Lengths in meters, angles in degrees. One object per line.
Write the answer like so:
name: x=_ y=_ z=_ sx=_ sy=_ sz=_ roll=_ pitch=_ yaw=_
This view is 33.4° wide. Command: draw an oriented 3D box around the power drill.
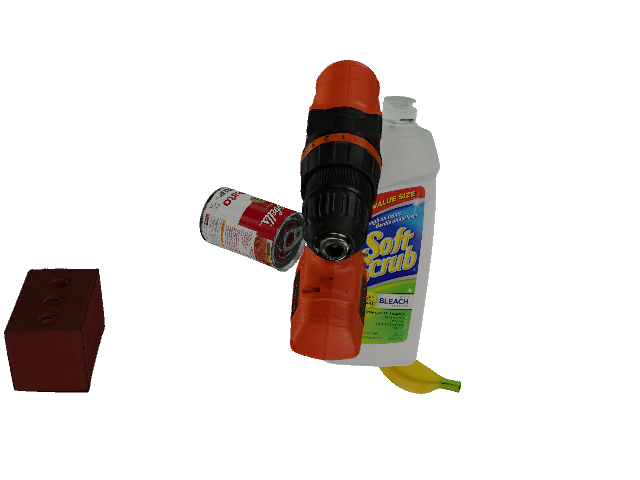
power drill: x=0.011 y=-0.005 z=0.740 sx=0.057 sy=0.188 sz=0.184 roll=7 pitch=42 yaw=1

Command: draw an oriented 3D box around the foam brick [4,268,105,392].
foam brick: x=-0.183 y=0.062 z=0.742 sx=0.053 sy=0.051 sz=0.078 roll=0 pitch=32 yaw=-2

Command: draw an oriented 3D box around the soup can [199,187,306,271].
soup can: x=-0.074 y=-0.013 z=1.179 sx=0.102 sy=0.068 sz=0.068 roll=20 pitch=9 yaw=27

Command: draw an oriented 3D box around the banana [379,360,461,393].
banana: x=0.091 y=0.127 z=1.230 sx=0.069 sy=0.037 sz=0.198 roll=7 pitch=23 yaw=-22

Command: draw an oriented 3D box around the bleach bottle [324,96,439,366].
bleach bottle: x=0.054 y=-0.009 z=0.995 sx=0.102 sy=0.251 sz=0.068 roll=2 pitch=19 yaw=-5
